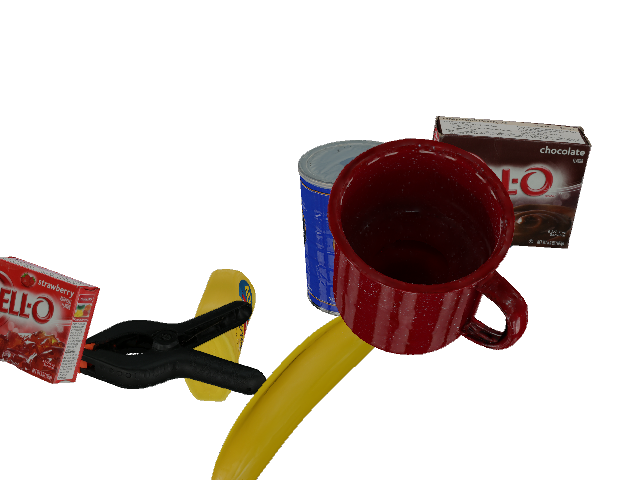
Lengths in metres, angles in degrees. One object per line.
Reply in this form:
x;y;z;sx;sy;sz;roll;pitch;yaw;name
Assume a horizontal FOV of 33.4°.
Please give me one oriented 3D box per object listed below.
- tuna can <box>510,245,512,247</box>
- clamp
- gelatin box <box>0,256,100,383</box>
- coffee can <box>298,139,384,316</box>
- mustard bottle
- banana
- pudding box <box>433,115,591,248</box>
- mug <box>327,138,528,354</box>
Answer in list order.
0.202;-0.033;1.220;0.033;0.086;0.086;-32;14;-24;tuna can
-0.133;0.094;0.969;0.171;0.039;0.120;3;27;-3;clamp
-0.212;0.057;0.784;0.089;0.073;0.030;17;3;25;gelatin box
0.034;-0.012;1.018;0.103;0.140;0.103;-3;28;1;coffee can
-0.107;0.086;1.177;0.058;0.096;0.191;1;27;4;mustard bottle
-0.014;0.112;0.759;0.037;0.197;0.069;39;-11;39;banana
0.136;-0.043;0.797;0.113;0.090;0.039;2;33;-3;pudding box
0.058;0.014;0.556;0.117;0.093;0.081;36;-27;19;mug
